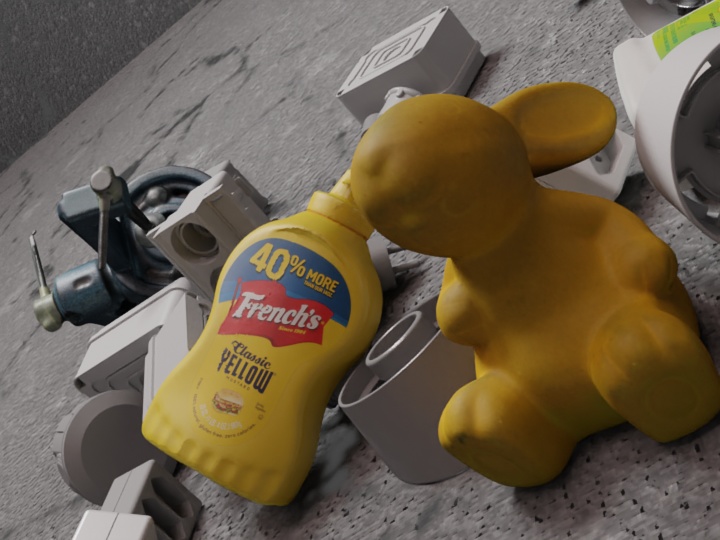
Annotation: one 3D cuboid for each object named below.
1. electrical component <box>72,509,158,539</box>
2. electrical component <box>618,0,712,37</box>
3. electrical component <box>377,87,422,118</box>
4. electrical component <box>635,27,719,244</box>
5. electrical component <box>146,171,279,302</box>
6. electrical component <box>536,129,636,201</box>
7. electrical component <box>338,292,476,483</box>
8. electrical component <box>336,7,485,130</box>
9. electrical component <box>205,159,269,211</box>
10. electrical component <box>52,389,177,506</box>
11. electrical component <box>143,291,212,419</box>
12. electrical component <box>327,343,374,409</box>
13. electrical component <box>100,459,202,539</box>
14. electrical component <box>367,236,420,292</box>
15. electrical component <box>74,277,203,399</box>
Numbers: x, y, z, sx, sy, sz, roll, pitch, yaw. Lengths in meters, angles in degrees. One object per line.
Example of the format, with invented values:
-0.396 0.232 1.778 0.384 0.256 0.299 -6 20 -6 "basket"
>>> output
-0.111 0.175 0.571 0.076 0.083 0.047 4 37 9 "electrical component"
0.198 -0.194 0.679 0.064 0.099 0.099 -42 21 -14 "electrical component"
0.033 -0.116 0.884 0.048 0.048 0.062 -4 52 58 "electrical component"
0.173 -0.061 0.476 0.099 0.099 0.064 -41 16 5 "electrical component"
-0.081 -0.006 0.772 0.079 0.121 0.063 -28 24 33 "electrical component"
0.109 -0.052 0.620 0.047 0.066 0.076 -61 -1 -38 "electrical component"
0.039 0.057 0.563 0.099 0.064 0.099 -43 8 8 "electrical component"
0.045 -0.169 0.941 0.113 0.057 0.078 -19 32 45 "electrical component"
-0.141 -0.058 1.048 0.096 0.061 0.061 -21 31 43 "electrical component"
-0.171 0.124 0.748 0.080 0.080 0.051 -54 19 -24 "electrical component"
-0.098 0.072 0.709 0.057 0.078 0.113 -55 20 12 "electrical component"
-0.016 0.067 0.647 0.061 0.035 0.035 -42 22 10 "electrical component"
-0.149 0.173 0.662 0.076 0.047 0.083 -30 25 28 "electrical component"
0.000 0.000 0.719 0.079 0.043 0.077 -16 45 -2 "electrical component"
-0.150 0.066 0.818 0.113 0.078 0.057 -31 28 28 "electrical component"
